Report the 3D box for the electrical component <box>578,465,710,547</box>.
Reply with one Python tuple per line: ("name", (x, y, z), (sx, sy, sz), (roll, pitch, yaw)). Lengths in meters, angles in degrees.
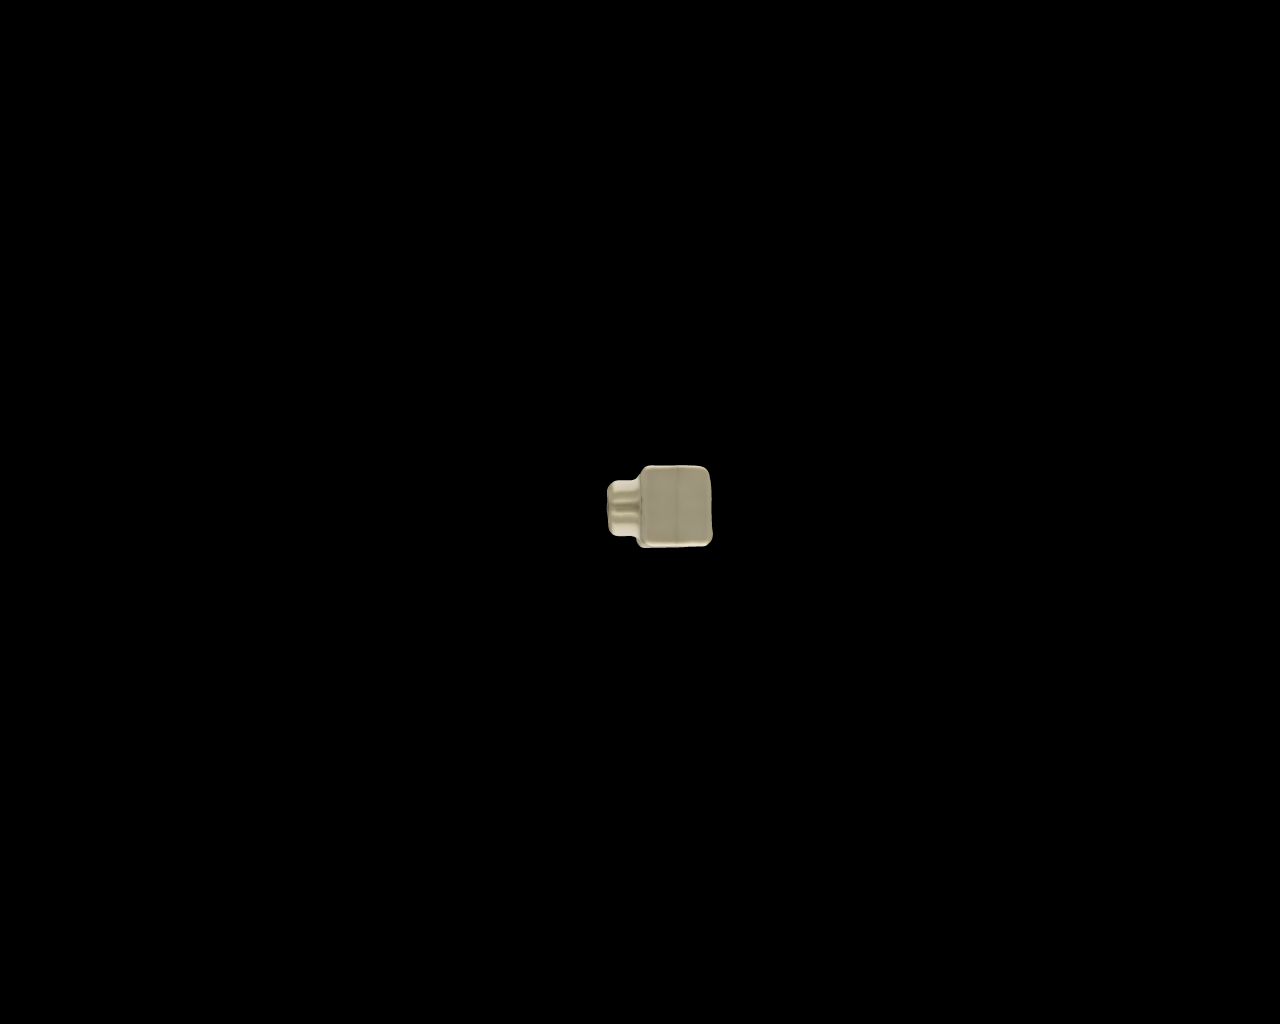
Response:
("electrical component", (0.001, -0.003, 0.650), (0.077, 0.047, 0.065), (0, -2, -4))
